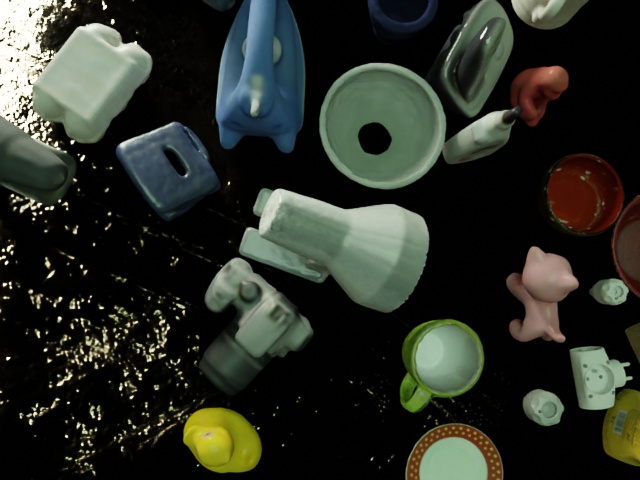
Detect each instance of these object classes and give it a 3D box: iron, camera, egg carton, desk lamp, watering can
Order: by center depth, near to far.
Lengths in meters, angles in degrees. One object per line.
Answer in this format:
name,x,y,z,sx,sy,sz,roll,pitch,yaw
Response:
desk lamp,0.006,0.002,0.678,0.203,0.213,0.118,19,83,-3
camera,-0.098,0.114,0.715,0.143,0.100,0.137,42,83,0
iron,-0.074,-0.249,0.731,0.118,0.141,0.258,2,84,-4
egg carton,-0.295,-0.204,0.744,0.107,0.069,0.150,33,83,-1
watering can,0.338,-0.375,0.752,0.101,0.194,0.173,5,84,-4

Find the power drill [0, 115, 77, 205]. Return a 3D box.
power drill,-0.366,-0.102,0.659,0.229,0.208,0.076,24,83,-2

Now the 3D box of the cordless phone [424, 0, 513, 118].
cordless phone,0.214,-0.252,0.734,0.094,0.185,0.148,27,83,-1

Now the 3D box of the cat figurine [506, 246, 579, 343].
cat figurine,0.294,0.072,0.744,0.067,0.117,0.128,-6,85,-5

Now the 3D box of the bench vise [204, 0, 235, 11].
bench vise,-0.104,-0.395,0.703,0.121,0.219,0.207,15,83,-3

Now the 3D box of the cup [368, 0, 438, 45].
cup,0.095,-0.316,0.776,0.092,0.095,0.118,-42,89,-7

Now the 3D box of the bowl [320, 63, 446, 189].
bowl,0.079,-0.144,0.768,0.167,0.074,0.167,0,84,-5

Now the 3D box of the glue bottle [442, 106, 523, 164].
glue bottle,0.215,-0.137,0.729,0.078,0.173,0.037,-19,86,-6

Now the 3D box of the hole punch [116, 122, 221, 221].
hole punch,-0.191,-0.093,0.732,0.101,0.091,0.109,-35,88,-7

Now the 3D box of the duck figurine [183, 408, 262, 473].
duck figurine,-0.122,0.255,0.707,0.104,0.086,0.077,28,83,-2

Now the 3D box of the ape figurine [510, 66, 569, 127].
ape figurine,0.306,-0.207,0.785,0.078,0.092,0.076,-25,87,-7
